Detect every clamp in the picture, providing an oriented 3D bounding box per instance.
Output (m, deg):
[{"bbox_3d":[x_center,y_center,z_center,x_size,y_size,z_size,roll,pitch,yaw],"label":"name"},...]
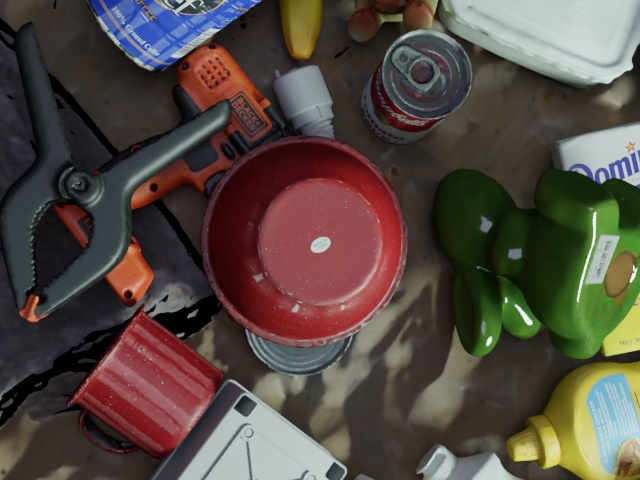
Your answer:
[{"bbox_3d":[-0.161,-0.039,0.766,0.164,0.036,0.210,14,81,-6],"label":"clamp"}]

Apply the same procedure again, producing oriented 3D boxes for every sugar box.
[{"bbox_3d":[0.249,-0.003,0.853,0.093,0.048,0.176,-13,93,3],"label":"sugar box"}]

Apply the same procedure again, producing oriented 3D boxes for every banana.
[{"bbox_3d":[-0.040,-0.241,0.858,0.069,0.037,0.198,-30,93,-23],"label":"banana"}]

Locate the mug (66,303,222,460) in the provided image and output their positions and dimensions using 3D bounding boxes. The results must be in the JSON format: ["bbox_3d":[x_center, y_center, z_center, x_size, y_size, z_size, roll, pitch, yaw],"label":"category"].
[{"bbox_3d":[-0.134,0.116,0.793,0.081,0.093,0.117,38,112,-7],"label":"mug"}]

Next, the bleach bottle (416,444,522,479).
[{"bbox_3d":[0.187,0.238,0.826,0.251,0.068,0.102,37,81,0],"label":"bleach bottle"}]

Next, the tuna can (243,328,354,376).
[{"bbox_3d":[-0.018,0.063,0.833,0.086,0.034,0.086,1,84,-7],"label":"tuna can"}]

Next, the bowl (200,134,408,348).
[{"bbox_3d":[-0.005,0.001,0.785,0.162,0.055,0.162,0,90,-12],"label":"bowl"}]

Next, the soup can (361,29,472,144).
[{"bbox_3d":[0.072,-0.116,0.829,0.068,0.102,0.068,1,84,-7],"label":"soup can"}]

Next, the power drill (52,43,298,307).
[{"bbox_3d":[-0.096,-0.033,0.825,0.187,0.057,0.184,-38,90,-11],"label":"power drill"}]

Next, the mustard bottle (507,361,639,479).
[{"bbox_3d":[0.240,0.141,0.843,0.191,0.058,0.096,-14,90,-8],"label":"mustard bottle"}]

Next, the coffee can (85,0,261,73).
[{"bbox_3d":[-0.093,-0.205,0.791,0.140,0.102,0.103,-31,88,20],"label":"coffee can"}]
